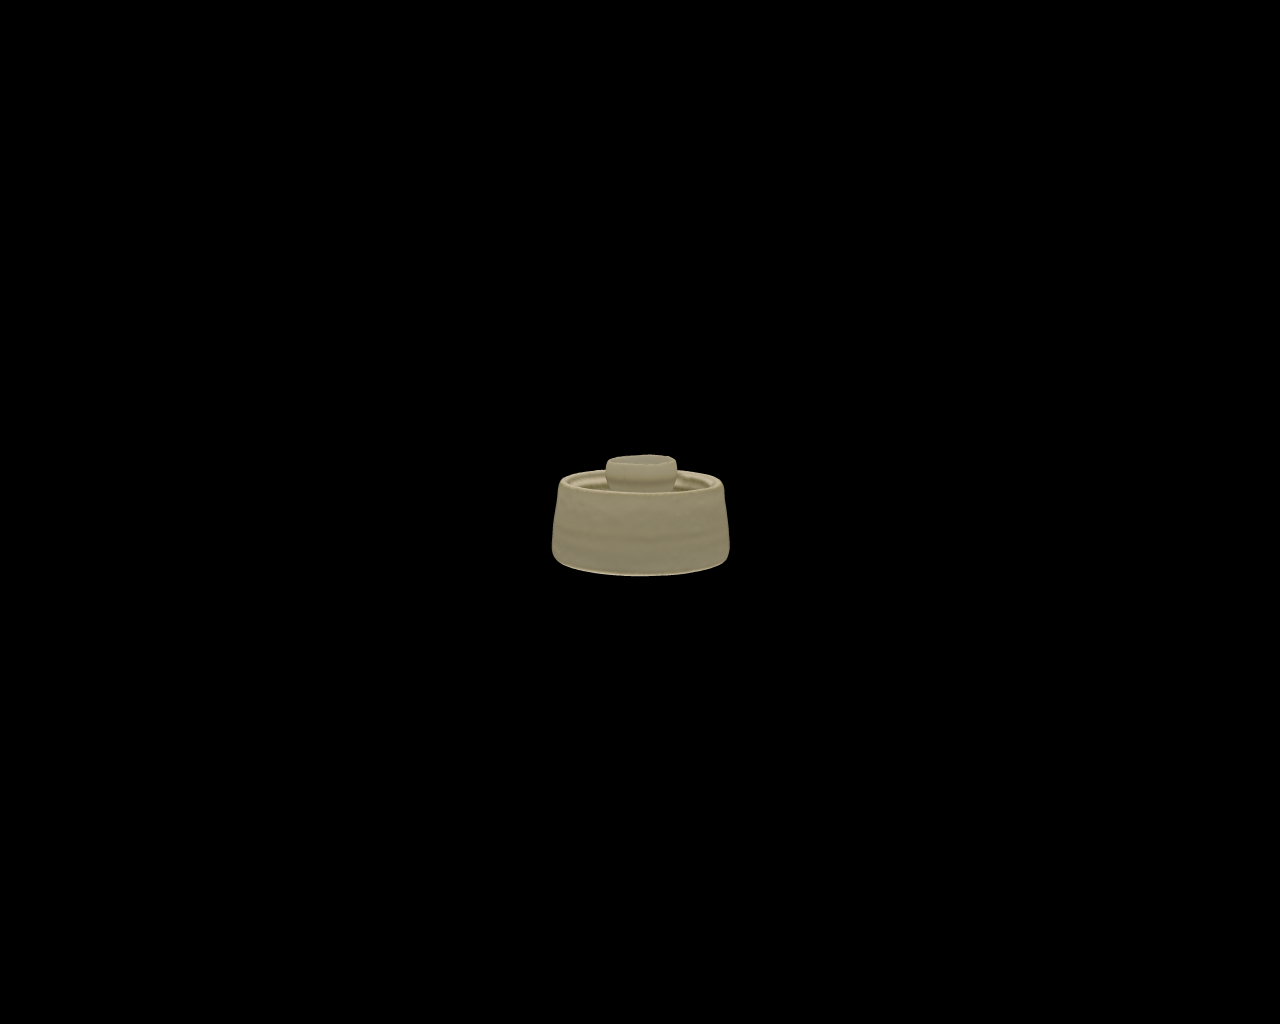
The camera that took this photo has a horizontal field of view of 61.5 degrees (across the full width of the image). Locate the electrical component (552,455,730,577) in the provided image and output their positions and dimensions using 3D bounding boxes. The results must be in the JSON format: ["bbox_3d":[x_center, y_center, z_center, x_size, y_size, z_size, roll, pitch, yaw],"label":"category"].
[{"bbox_3d":[0.001,-0.003,0.650,0.108,0.060,0.108,0,10,0],"label":"electrical component"}]
